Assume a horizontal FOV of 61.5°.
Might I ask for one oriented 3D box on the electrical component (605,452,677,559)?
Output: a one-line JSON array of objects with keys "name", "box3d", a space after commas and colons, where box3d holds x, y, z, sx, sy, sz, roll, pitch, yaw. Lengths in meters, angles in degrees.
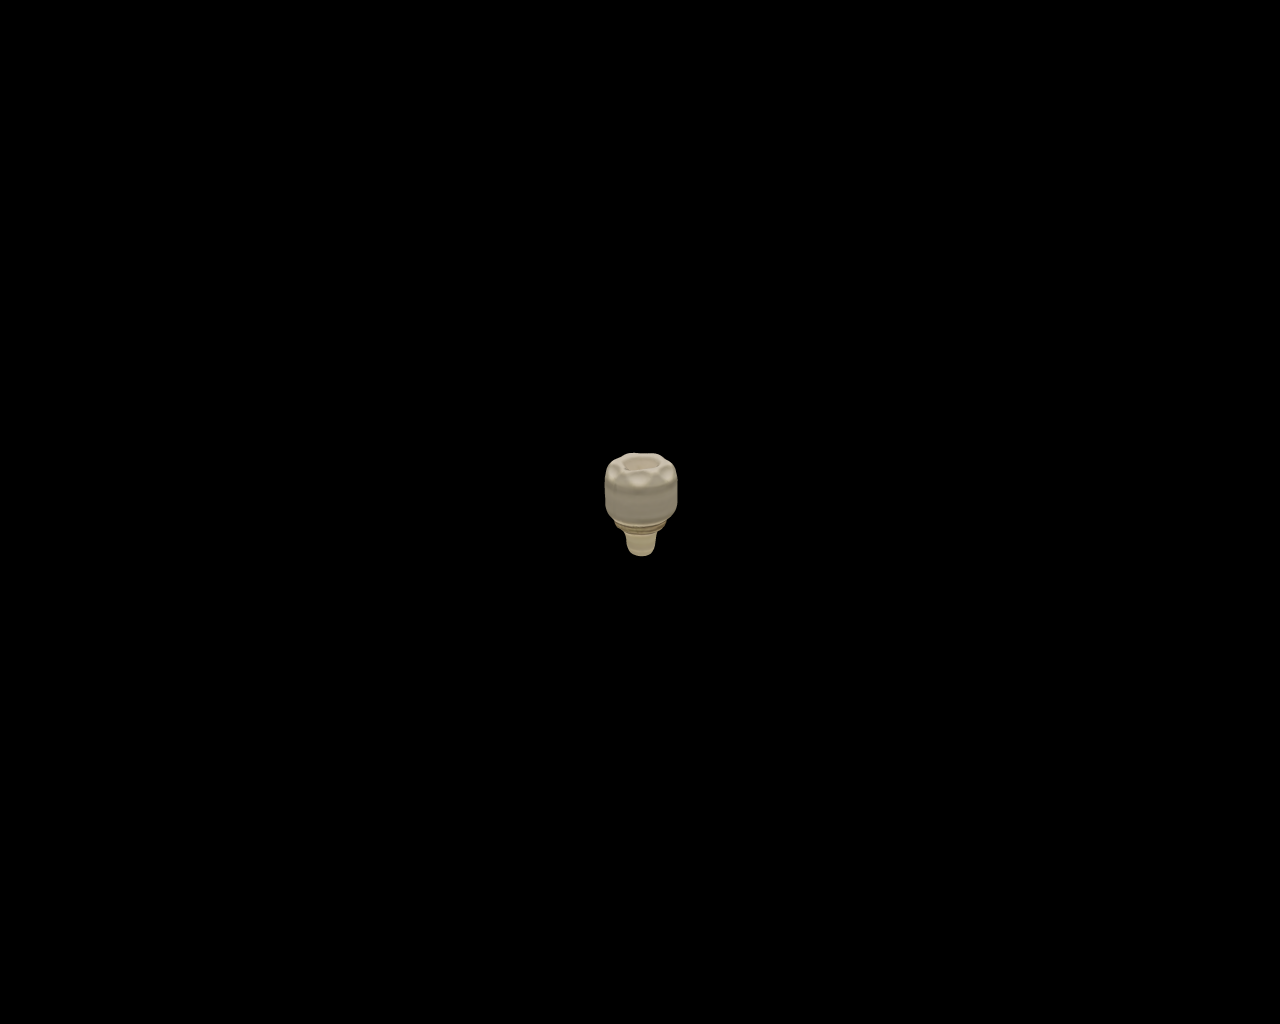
[{"name": "electrical component", "box3d": [0.001, -0.003, 0.650, 0.043, 0.062, 0.043, 0, 23, 0]}]
